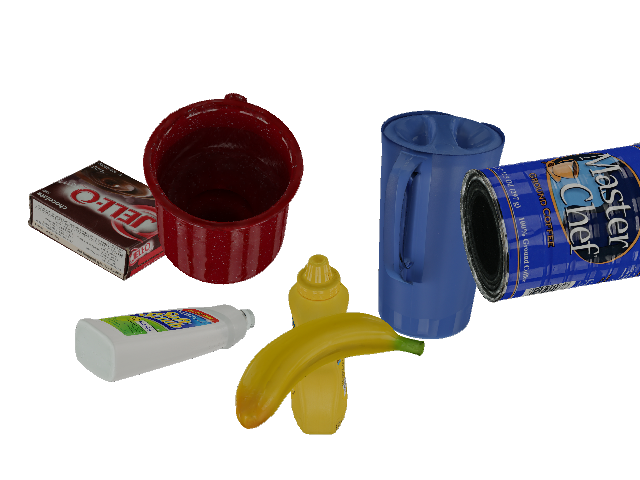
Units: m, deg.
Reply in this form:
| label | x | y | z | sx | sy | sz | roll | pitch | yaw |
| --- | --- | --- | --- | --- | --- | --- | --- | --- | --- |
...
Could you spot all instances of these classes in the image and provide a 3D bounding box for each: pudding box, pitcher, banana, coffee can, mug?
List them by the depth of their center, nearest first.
| label | x | y | z | sx | sy | sz | roll | pitch | yaw |
| --- | --- | --- | --- | --- | --- | --- | --- | --- | --- |
| mug | -0.060 | -0.036 | 0.660 | 0.093 | 0.117 | 0.081 | 4 | -31 | -4 |
| coffee can | 0.189 | -0.014 | 0.813 | 0.140 | 0.103 | 0.103 | -9 | 1 | -8 |
| banana | -0.005 | 0.091 | 0.825 | 0.070 | 0.037 | 0.197 | 20 | 27 | 41 |
| pudding box | -0.182 | -0.019 | 0.927 | 0.114 | 0.039 | 0.089 | 25 | 33 | 21 |
| pitcher | 0.120 | -0.011 | 1.190 | 0.149 | 0.243 | 0.145 | -4 | 27 | -14 |

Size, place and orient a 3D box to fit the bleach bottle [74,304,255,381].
| label | x | y | z | sx | sy | sz | roll | pitch | yaw |
| --- | --- | --- | --- | --- | --- | --- | --- | --- | --- |
| bleach bottle | -0.201 | 0.127 | 1.458 | 0.250 | 0.068 | 0.103 | -11 | 24 | -41 |

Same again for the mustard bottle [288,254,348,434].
| label | x | y | z | sx | sy | sz | roll | pitch | yaw |
| --- | --- | --- | --- | --- | --- | --- | --- | --- | --- |
| mustard bottle | -0.001 | 0.093 | 1.042 | 0.058 | 0.192 | 0.096 | 2 | 38 | 2 |
